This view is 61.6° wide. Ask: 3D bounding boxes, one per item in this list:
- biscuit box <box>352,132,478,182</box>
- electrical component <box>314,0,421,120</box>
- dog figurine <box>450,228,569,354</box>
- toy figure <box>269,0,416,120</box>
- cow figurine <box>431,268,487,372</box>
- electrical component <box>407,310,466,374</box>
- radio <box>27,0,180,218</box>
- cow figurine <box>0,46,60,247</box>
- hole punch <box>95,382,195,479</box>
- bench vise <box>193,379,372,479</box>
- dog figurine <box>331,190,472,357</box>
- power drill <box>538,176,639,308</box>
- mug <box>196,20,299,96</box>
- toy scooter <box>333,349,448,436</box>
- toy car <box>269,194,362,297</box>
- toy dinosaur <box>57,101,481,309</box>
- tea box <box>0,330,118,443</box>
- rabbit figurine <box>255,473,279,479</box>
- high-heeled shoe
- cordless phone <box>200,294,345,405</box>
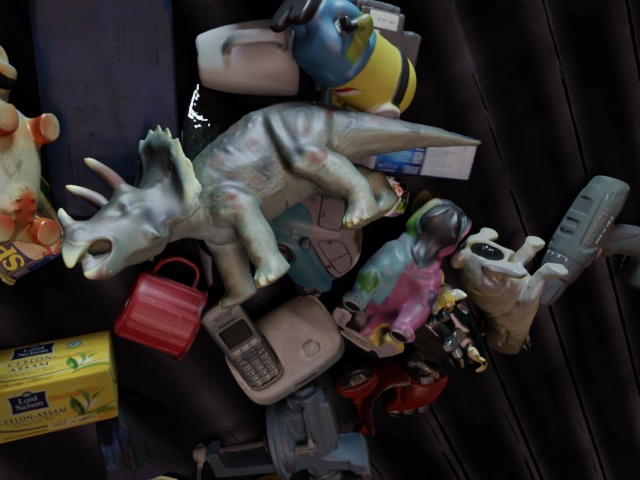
[{"bbox_3d":[0.100,-0.117,0.692,0.203,0.063,0.059,3,108,-22],"label":"biscuit box"},{"bbox_3d":[0.054,-0.213,0.643,0.115,0.058,0.134,4,107,-24],"label":"electrical component"},{"bbox_3d":[0.257,0.094,0.813,0.172,0.121,0.190,11,121,-1],"label":"dog figurine"},{"bbox_3d":[0.034,-0.186,0.549,0.089,0.082,0.180,-48,132,7],"label":"toy figure"},{"bbox_3d":[0.192,0.120,0.794,0.068,0.098,0.167,-31,117,-1],"label":"cow figurine"},{"bbox_3d":[0.159,0.145,0.751,0.078,0.102,0.045,46,48,-11],"label":"electrical component"},{"bbox_3d":[-0.216,-0.137,0.558,0.131,0.073,0.229,-5,109,-19],"label":"radio"},{"bbox_3d":[-0.310,-0.089,0.491,0.127,0.085,0.194,-1,91,20],"label":"cow figurine"},{"bbox_3d":[-0.234,0.261,0.667,0.092,0.142,0.115,-41,129,2],"label":"hole punch"},{"bbox_3d":[-0.055,0.300,0.760,0.241,0.129,0.223,-11,124,5],"label":"bench vise"},{"bbox_3d":[0.119,0.039,0.734,0.108,0.191,0.219,34,66,6],"label":"dog figurine"},{"bbox_3d":[0.462,0.023,0.880,0.207,0.086,0.232,17,99,-18],"label":"power drill"},{"bbox_3d":[-0.078,-0.194,0.573,0.107,0.109,0.080,-7,96,-6],"label":"mug"},{"bbox_3d":[0.105,0.237,0.816,0.184,0.075,0.135,0,109,-18],"label":"toy scooter"},{"bbox_3d":[-0.001,-0.002,0.645,0.103,0.109,0.161,-9,137,23],"label":"toy car"},{"bbox_3d":[-0.045,-0.068,0.532,0.405,0.131,0.192,-32,90,-19],"label":"toy dinosaur"},{"bbox_3d":[-0.323,0.167,0.612,0.170,0.098,0.068,-10,113,-19],"label":"tea box"},{"bbox_3d":[-0.019,0.443,0.818,0.173,0.122,0.162,-7,116,-20],"label":"rabbit figurine"},{"bbox_3d":[-0.122,-0.049,0.647,0.086,0.145,0.248,-9,83,-21],"label":"high-heeled shoe"},{"bbox_3d":[-0.061,0.108,0.670,0.147,0.089,0.184,-32,134,-8],"label":"cordless phone"}]
